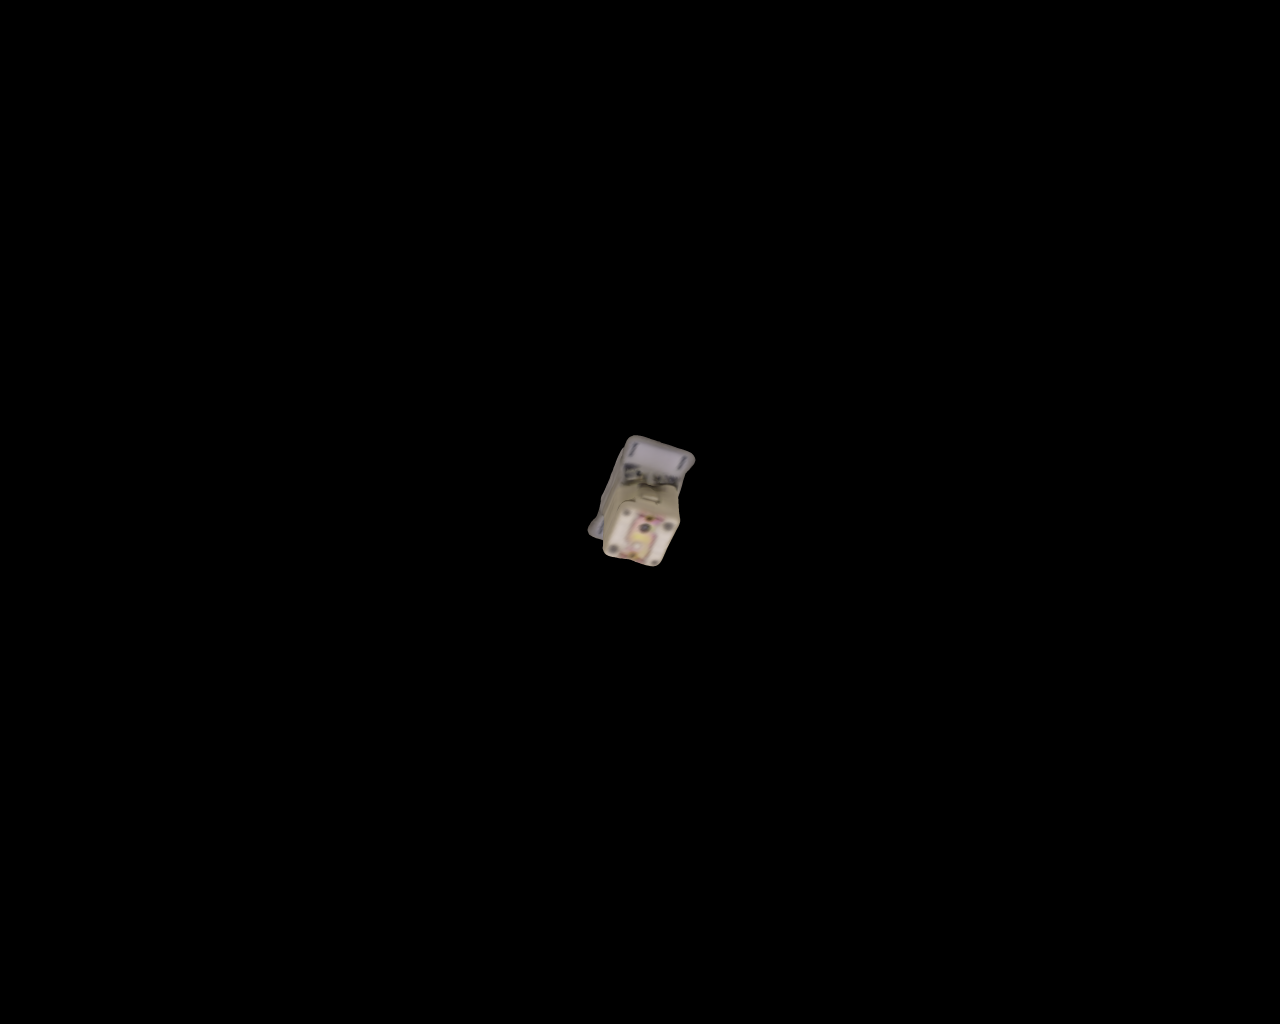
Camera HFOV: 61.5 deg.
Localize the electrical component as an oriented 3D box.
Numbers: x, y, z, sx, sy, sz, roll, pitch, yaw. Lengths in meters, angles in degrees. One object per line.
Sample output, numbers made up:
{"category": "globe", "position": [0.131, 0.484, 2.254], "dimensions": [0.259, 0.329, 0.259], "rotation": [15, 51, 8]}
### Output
{"category": "electrical component", "position": [0.001, -0.003, 0.650], "dimensions": [0.042, 0.080, 0.064], "rotation": [15, 36, -11]}
